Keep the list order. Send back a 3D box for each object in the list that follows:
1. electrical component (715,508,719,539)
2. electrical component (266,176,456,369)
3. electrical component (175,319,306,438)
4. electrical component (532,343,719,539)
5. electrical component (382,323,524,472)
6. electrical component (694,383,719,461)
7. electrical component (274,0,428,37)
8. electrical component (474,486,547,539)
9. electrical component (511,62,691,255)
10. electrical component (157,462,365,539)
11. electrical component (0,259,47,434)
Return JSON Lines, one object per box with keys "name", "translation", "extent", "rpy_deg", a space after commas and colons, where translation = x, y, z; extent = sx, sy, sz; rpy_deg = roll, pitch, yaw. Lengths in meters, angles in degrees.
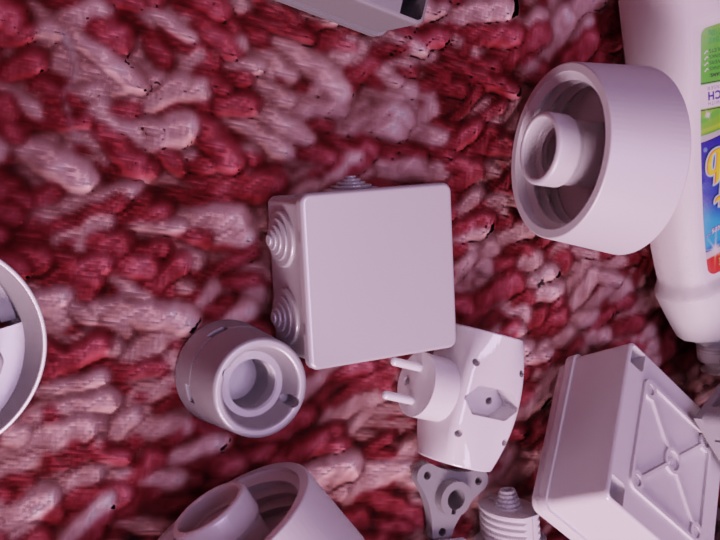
{"name": "electrical component", "translation": [0.269, 0.211, 0.737], "extent": [0.089, 0.056, 0.050], "rpy_deg": [45, 74, -25]}
{"name": "electrical component", "translation": [0.000, 0.000, 0.569], "extent": [0.100, 0.048, 0.099], "rpy_deg": [-7, 98, -29]}
{"name": "electrical component", "translation": [-0.059, 0.055, 0.543], "extent": [0.055, 0.047, 0.055], "rpy_deg": [-3, 97, -29]}
{"name": "electrical component", "translation": [0.164, 0.119, 0.647], "extent": [0.109, 0.056, 0.108], "rpy_deg": [41, 50, -26]}
{"name": "electrical component", "translation": [0.048, 0.068, 0.606], "extent": [0.079, 0.043, 0.077], "rpy_deg": [16, 87, -29]}
{"name": "electrical component", "translation": [0.289, 0.076, 0.669], "extent": [0.150, 0.062, 0.089], "rpy_deg": [-44, 110, -26]}
{"name": "electrical component", "translation": [-0.013, -0.186, 0.538], "extent": [0.109, 0.056, 0.108], "rpy_deg": [14, 88, -29]}
{"name": "electrical component", "translation": [0.090, 0.169, 0.640], "extent": [0.043, 0.043, 0.081], "rpy_deg": [-8, 99, -28]}
{"name": "electrical component", "translation": [0.125, -0.065, 0.602], "extent": [0.060, 0.108, 0.108], "rpy_deg": [5, 93, -23]}
{"name": "electrical component", "translation": [-0.058, 0.138, 0.521], "extent": [0.108, 0.108, 0.060], "rpy_deg": [-37, 105, -21]}
{"name": "electrical component", "translation": [-0.189, 0.033, 0.459], "extent": [0.099, 0.064, 0.099], "rpy_deg": [-3, 97, -29]}
